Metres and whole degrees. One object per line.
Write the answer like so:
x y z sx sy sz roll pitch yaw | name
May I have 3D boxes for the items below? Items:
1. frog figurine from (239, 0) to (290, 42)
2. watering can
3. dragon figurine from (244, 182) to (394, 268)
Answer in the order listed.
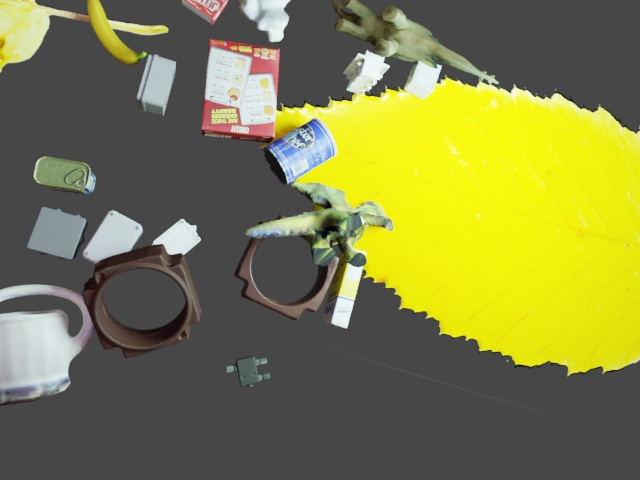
-0.123 -0.562 1.233 0.139 0.156 0.124 -40 41 -23 | frog figurine
-0.616 0.204 0.988 0.348 0.225 0.103 -4 -5 -21 | watering can
0.003 -0.057 1.139 0.409 0.120 0.247 8 27 -29 | dragon figurine
